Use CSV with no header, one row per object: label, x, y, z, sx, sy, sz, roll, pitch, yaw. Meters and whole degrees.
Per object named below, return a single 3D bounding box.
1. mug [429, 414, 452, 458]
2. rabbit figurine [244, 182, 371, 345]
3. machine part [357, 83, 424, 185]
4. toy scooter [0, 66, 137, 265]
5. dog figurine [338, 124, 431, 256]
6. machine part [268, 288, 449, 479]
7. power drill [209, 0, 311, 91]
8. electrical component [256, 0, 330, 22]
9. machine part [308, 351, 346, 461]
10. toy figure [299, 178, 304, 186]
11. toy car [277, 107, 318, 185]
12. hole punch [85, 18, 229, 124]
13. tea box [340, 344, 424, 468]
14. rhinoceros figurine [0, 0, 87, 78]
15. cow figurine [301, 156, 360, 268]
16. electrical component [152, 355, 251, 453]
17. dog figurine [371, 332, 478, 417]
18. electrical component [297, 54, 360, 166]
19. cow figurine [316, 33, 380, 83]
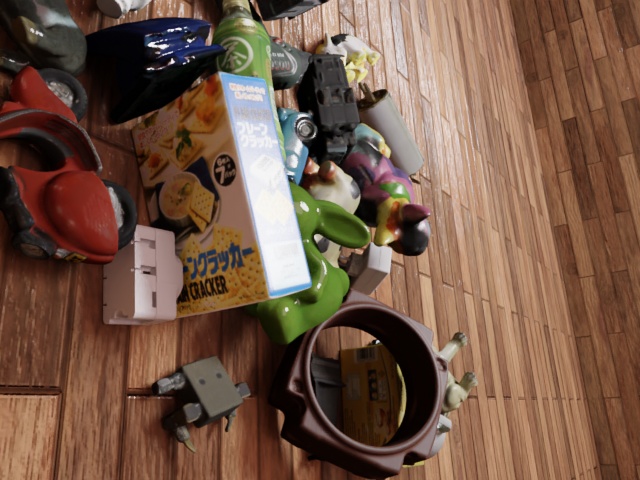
mug,0.145,0.293,0.853,0.107,0.110,0.081,34,53,-29
rabbit figurine,-0.023,0.010,0.614,0.159,0.121,0.170,-17,116,-15
machine part,0.139,-0.208,1.067,0.243,0.079,0.079,54,38,-28
toy scooter,-0.240,-0.057,0.447,0.135,0.075,0.183,-24,94,-57
dog figurine,0.089,-0.071,0.803,0.191,0.108,0.219,55,7,-23
machine part,0.053,0.178,0.680,0.201,0.087,0.201,28,58,-7
power drill,-0.094,-0.314,0.773,0.232,0.086,0.207,-42,120,-51
electrical component,-0.048,-0.324,0.708,0.119,0.075,0.047,-40,114,-57
machine part,0.006,0.225,0.730,0.084,0.039,0.139,37,47,-50
toy figure,0.019,-0.041,0.839,0.154,0.058,0.064,50,46,-40
toy car,-0.076,-0.108,0.700,0.103,0.109,0.161,26,65,-21
hole punch,-0.179,-0.196,0.564,0.092,0.116,0.142,59,35,-8
tea box,0.089,0.243,0.791,0.068,0.098,0.169,21,62,-50
rhinoceros figurine,-0.266,-0.241,0.483,0.112,0.073,0.190,-25,99,-55
cow figurine,-0.002,-0.002,0.742,0.127,0.086,0.195,26,81,-41
electrical component,-0.122,0.168,0.561,0.078,0.045,0.102,50,28,14
dog figurine,0.164,0.241,0.921,0.190,0.121,0.172,-6,79,-42
electrical component,0.009,-0.174,0.756,0.058,0.115,0.134,-7,75,-12
cow figurine,0.034,-0.333,0.962,0.098,0.068,0.167,44,31,8
